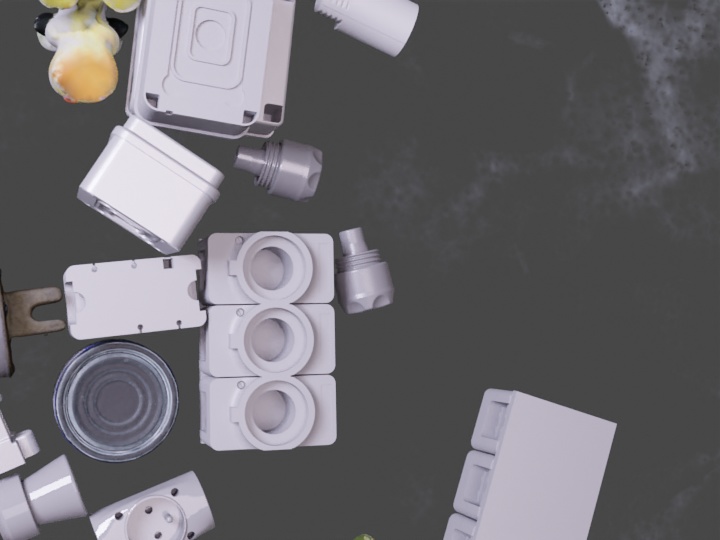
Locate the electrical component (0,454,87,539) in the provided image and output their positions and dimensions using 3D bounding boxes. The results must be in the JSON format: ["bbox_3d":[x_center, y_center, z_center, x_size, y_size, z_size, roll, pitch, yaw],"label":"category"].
[{"bbox_3d":[-0.218,0.155,0.727,0.055,0.045,0.045,-20,93,-17],"label":"electrical component"}]

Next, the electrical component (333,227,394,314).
[{"bbox_3d":[0.000,0.000,0.804,0.043,0.043,0.062,-14,90,-17],"label":"electrical component"}]

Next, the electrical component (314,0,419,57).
[{"bbox_3d":[-0.001,-0.198,0.814,0.081,0.043,0.043,22,81,-15],"label":"electrical component"}]

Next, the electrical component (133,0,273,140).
[{"bbox_3d":[-0.103,-0.149,0.713,0.078,0.057,0.113,8,85,-17],"label":"electrical component"}]

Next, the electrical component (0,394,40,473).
[{"bbox_3d":[-0.257,0.109,0.719,0.066,0.048,0.055,-23,101,-17],"label":"electrical component"}]

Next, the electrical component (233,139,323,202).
[{"bbox_3d":[-0.061,-0.076,0.789,0.062,0.043,0.043,13,83,-15],"label":"electrical component"}]

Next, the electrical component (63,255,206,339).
[{"bbox_3d":[-0.158,0.019,0.748,0.089,0.056,0.050,-6,89,-17],"label":"electrical component"}]

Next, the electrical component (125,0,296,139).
[{"bbox_3d":[-0.107,-0.158,0.773,0.109,0.056,0.108,7,85,-17],"label":"electrical component"}]

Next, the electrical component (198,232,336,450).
[{"bbox_3d":[-0.067,0.050,0.771,0.089,0.062,0.150,0,87,-17],"label":"electrical component"}]

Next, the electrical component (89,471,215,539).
[{"bbox_3d":[-0.139,0.192,0.750,0.077,0.044,0.079,-21,93,-17],"label":"electrical component"}]

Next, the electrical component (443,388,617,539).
[{"bbox_3d":[0.125,0.175,0.823,0.089,0.062,0.150,19,82,-15],"label":"electrical component"}]

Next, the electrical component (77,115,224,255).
[{"bbox_3d":[-0.143,-0.055,0.727,0.078,0.113,0.057,34,81,-13],"label":"electrical component"}]
